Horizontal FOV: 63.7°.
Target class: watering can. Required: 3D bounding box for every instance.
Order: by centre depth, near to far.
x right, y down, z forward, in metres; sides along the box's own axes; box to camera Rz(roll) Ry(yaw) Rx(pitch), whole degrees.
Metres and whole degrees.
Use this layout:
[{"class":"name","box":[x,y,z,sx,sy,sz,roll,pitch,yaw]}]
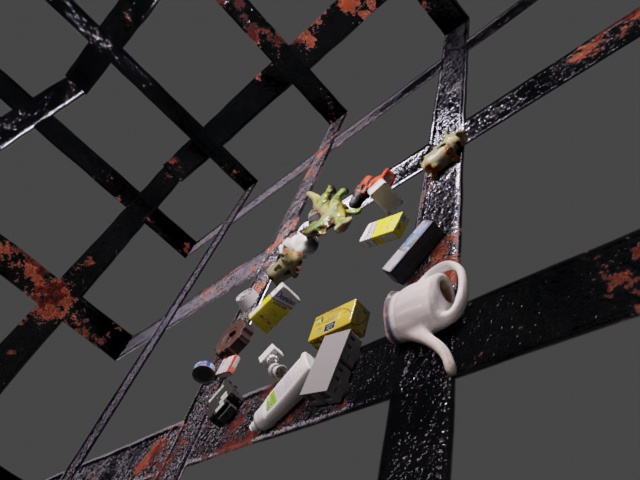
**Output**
[{"class":"watering can","box":[0.240,0.183,1.182,0.221,0.103,0.356,-32,23,36]}]

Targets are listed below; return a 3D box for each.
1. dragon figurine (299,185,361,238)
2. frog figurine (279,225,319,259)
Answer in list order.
[{"class":"dragon figurine","box":[0.006,-0.105,2.089,0.246,0.120,0.411,-42,31,-26]},{"class":"frog figurine","box":[-0.088,0.029,2.139,0.121,0.158,0.140,36,17,-42]}]
